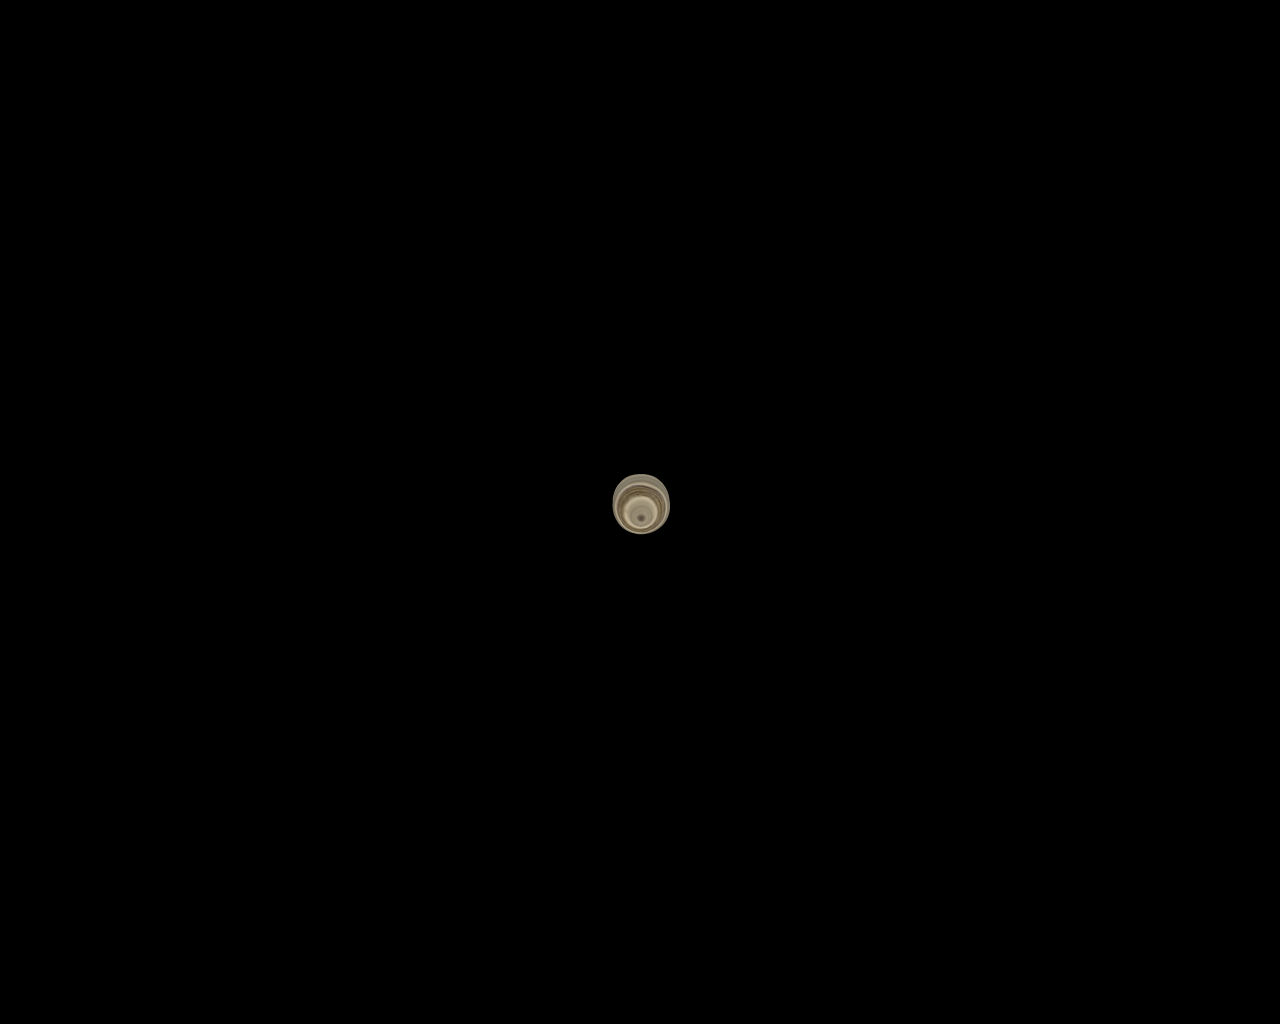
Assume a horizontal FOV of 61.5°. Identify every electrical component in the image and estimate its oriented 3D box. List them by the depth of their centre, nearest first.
[{"bbox_3d":[0.001,-0.003,0.650,0.035,0.035,0.061,0,12,0],"label":"electrical component"}]
